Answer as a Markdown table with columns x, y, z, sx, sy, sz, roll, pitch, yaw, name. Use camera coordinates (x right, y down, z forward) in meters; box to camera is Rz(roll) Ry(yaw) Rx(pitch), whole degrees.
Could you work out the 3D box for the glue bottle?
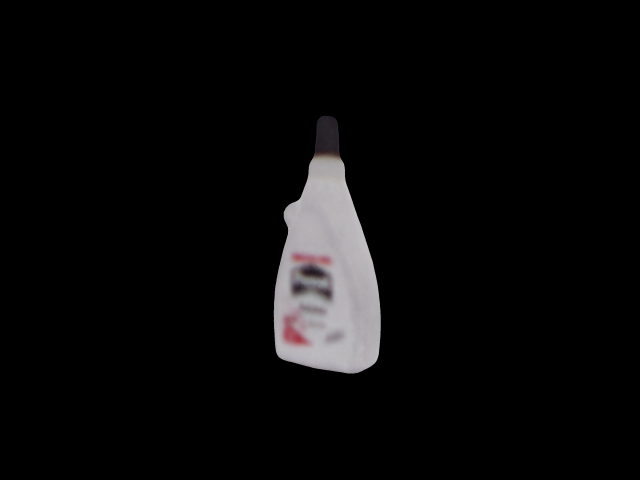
| x | y | z | sx | sy | sz | roll | pitch | yaw | name |
| --- | --- | --- | --- | --- | --- | --- | --- | --- | --- |
| 0.004 | 0.001 | 0.400 | 0.077 | 0.173 | 0.037 | 3 | 5 | 32 | glue bottle |
